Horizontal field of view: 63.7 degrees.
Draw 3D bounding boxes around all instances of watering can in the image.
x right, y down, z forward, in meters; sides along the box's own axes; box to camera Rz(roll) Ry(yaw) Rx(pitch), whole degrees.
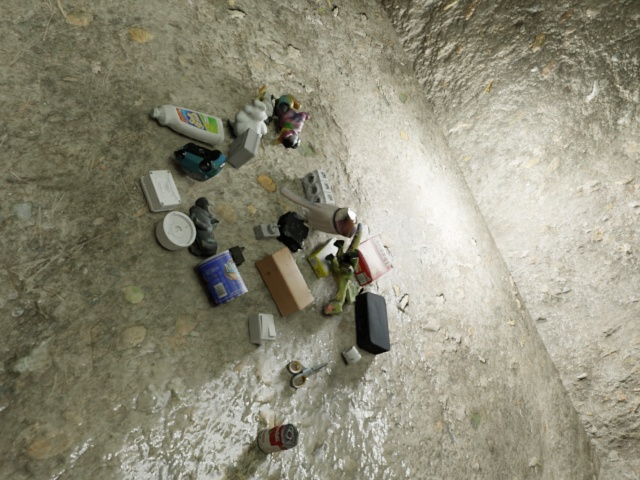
[{"bbox_3d":[0.006,-0.097,1.931,0.343,0.225,0.105,38,69,-51],"label":"watering can"}]

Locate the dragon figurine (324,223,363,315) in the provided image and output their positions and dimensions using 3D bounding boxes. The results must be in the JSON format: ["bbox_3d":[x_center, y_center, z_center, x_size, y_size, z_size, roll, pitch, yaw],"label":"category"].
[{"bbox_3d":[0.111,0.133,2.005,0.419,0.122,0.237,-53,143,-48],"label":"dragon figurine"}]

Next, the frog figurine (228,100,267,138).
[{"bbox_3d":[-0.247,-0.434,1.898,0.136,0.157,0.125,32,47,-37],"label":"frog figurine"}]
